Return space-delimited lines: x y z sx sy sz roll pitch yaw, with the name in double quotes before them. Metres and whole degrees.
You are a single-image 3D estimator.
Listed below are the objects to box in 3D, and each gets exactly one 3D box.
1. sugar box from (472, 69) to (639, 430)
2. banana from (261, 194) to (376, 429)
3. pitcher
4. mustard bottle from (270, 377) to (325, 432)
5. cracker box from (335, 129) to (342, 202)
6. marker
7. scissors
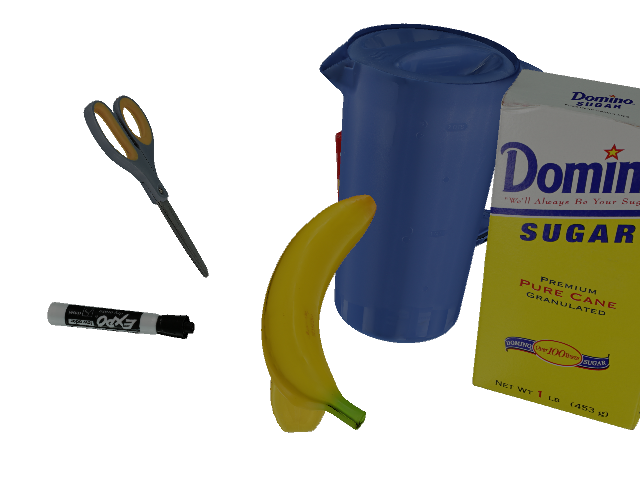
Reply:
"sugar box" 0.132 0.008 0.544 0.093 0.176 0.048 13 37 21
"banana" -0.002 0.039 0.701 0.069 0.197 0.037 14 -43 -9
"pitcher" 0.085 -0.042 0.859 0.149 0.243 0.144 26 36 33
"mustard bottle" -0.028 0.109 1.119 0.058 0.096 0.191 -2 27 -5
"cracker box" 0.087 -0.059 1.045 0.072 0.164 0.213 9 27 23
"marker" -0.160 0.064 0.857 0.121 0.020 0.020 5 1 12
"scissors" -0.161 -0.063 1.060 0.016 0.201 0.096 -25 26 25
